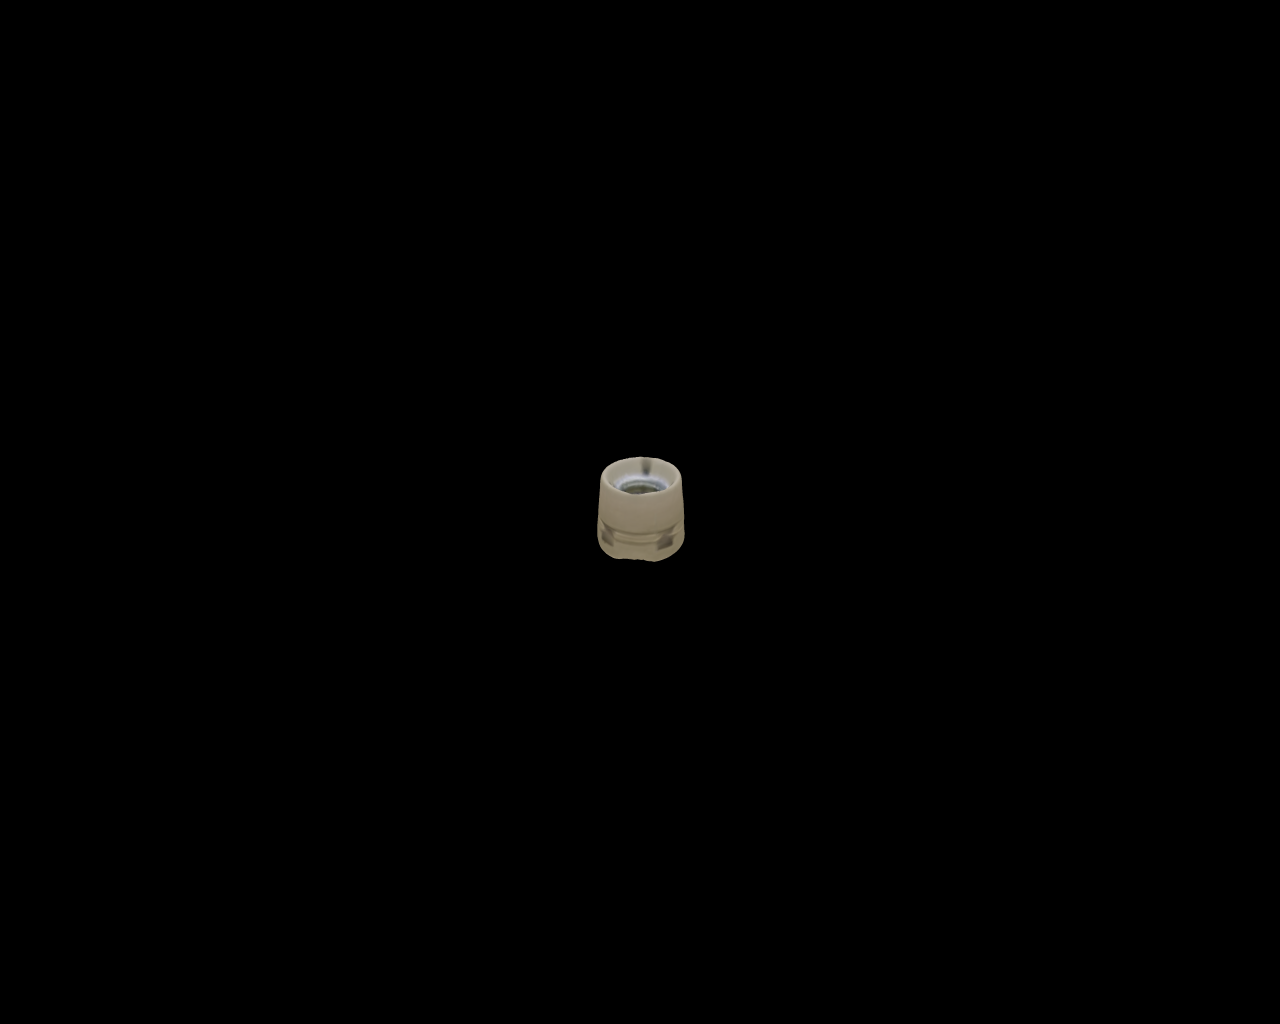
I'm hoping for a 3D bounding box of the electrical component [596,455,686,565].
[{"bbox_3d":[0.001,-0.003,0.650,0.055,0.047,0.055,0,31,0],"label":"electrical component"}]
